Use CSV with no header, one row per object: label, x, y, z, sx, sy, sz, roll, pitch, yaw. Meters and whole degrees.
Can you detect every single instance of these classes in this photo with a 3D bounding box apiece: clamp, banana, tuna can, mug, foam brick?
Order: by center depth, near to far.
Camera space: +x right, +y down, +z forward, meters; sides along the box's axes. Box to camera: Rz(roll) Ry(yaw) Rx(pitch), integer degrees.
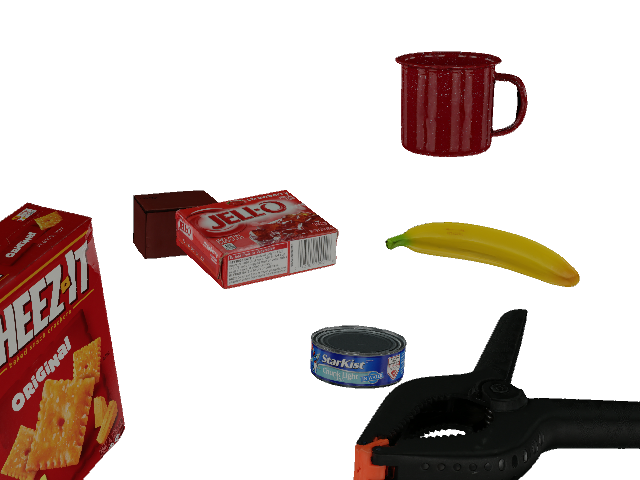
clamp,0.101,0.097,0.629,0.209,0.036,0.165,-11,25,-26
mug,0.125,-0.121,0.950,0.117,0.081,0.093,3,18,12
tuna can,0.033,0.104,0.957,0.086,0.034,0.086,3,11,-1
foam brick,-0.146,-0.017,1.076,0.078,0.051,0.053,-6,22,-22
banana,0.170,0.013,1.103,0.198,0.037,0.069,10,35,17

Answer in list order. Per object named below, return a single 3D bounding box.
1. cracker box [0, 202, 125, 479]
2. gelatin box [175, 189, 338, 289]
cracker box,-0.227,0.105,0.808,0.072,0.214,0.164,11,33,21
gelatin box,-0.044,-0.003,0.723,0.089,0.030,0.073,-12,30,-28
